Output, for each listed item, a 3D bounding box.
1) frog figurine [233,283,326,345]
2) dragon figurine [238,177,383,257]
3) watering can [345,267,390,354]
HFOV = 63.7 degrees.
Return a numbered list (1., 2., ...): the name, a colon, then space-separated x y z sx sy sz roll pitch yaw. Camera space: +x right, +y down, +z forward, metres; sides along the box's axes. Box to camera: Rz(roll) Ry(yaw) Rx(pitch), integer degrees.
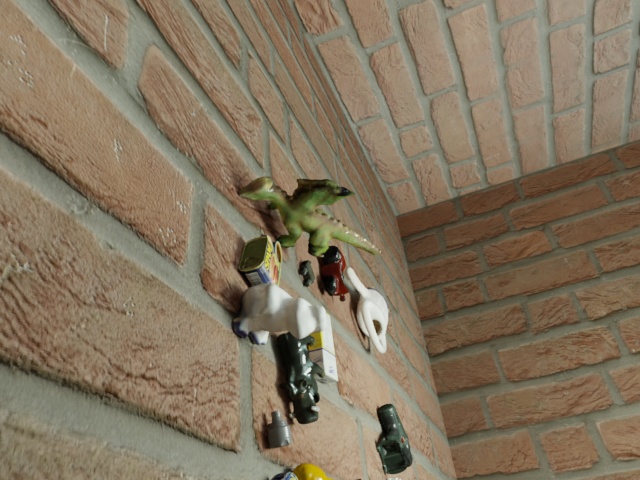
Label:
1. frog figurine: -0.071 0.135 0.991 0.126 0.159 0.134 -93 159 -50
2. dragon figurine: 0.004 -0.062 1.240 0.238 0.409 0.124 128 -28 -61
3. watering can: 0.174 0.230 1.844 0.227 0.103 0.345 -50 120 -74
